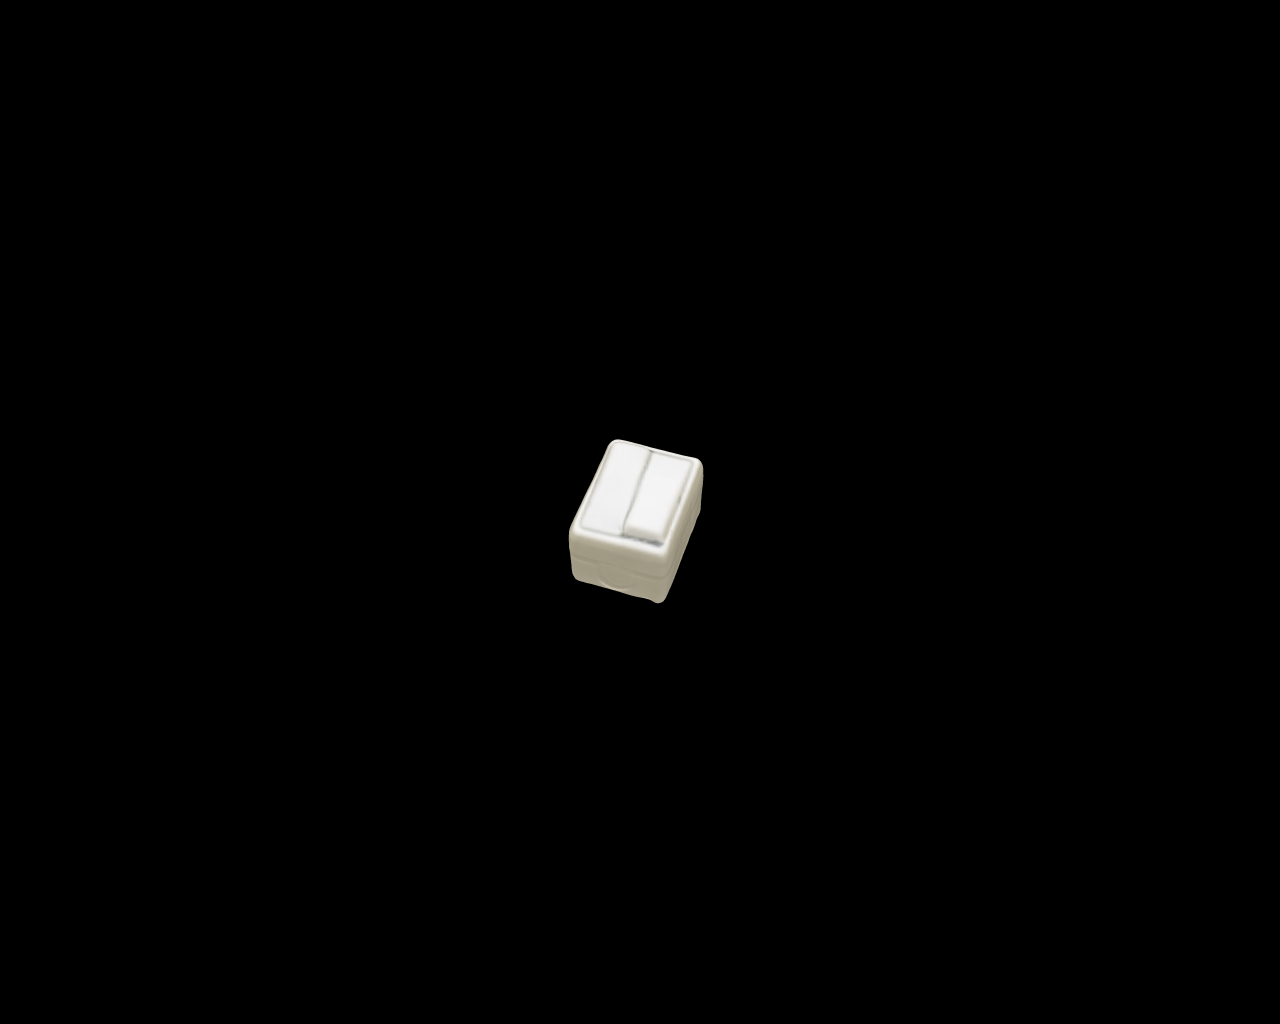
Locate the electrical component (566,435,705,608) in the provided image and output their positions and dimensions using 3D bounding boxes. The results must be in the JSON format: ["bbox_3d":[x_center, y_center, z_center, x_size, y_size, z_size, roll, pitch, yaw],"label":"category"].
[{"bbox_3d":[0.001,-0.003,0.650,0.062,0.096,0.061,15,-36,11],"label":"electrical component"}]
